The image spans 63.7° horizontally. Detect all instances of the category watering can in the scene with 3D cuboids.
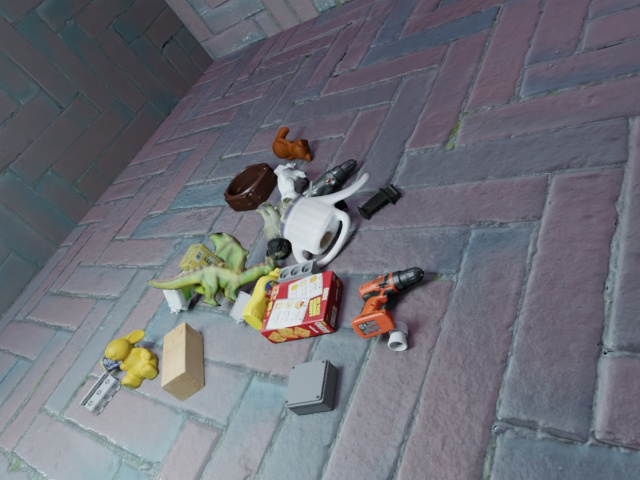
[{"bbox_3d":[0.005,-0.081,1.609,0.226,0.103,0.349,24,83,26],"label":"watering can"}]

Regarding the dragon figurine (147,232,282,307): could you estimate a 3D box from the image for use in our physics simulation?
[{"bbox_3d":[-0.324,0.083,1.624,0.124,0.410,0.239,-110,33,-70],"label":"dragon figurine"}]

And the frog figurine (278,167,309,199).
[{"bbox_3d":[-0.112,-0.180,1.881,0.162,0.122,0.136,-64,6,-18],"label":"frog figurine"}]
